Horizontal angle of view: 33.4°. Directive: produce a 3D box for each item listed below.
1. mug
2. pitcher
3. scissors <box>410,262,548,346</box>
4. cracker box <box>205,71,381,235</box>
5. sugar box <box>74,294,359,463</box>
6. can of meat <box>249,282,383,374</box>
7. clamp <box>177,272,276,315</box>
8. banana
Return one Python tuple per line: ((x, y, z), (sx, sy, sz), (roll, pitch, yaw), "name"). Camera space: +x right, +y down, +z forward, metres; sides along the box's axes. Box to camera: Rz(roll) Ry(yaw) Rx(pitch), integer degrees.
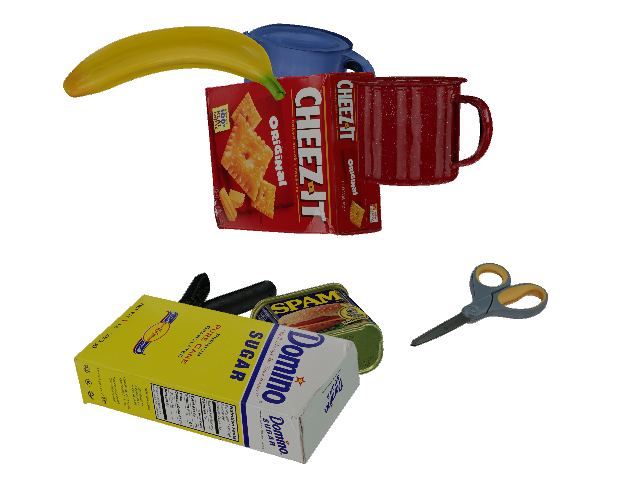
((0.081, -0.088, 0.850), (0.117, 0.081, 0.093), (5, 12, 27), "mug")
((-0.030, -0.143, 1.348), (0.144, 0.243, 0.149), (-3, 26, -23), "pitcher")
((0.157, 0.066, 1.152), (0.201, 0.016, 0.096), (-9, 39, -29), "scissors")
((-0.034, -0.091, 1.143), (0.071, 0.164, 0.214), (-9, 8, -39), "cracker box")
((-0.071, 0.091, 0.739), (0.176, 0.048, 0.093), (8, 31, 24), "sugar box")
((-0.003, 0.088, 0.984), (0.102, 0.057, 0.084), (-12, 27, -20), "can of meat")
((-0.129, 0.080, 1.142), (0.120, 0.039, 0.171), (-6, 23, 35), "clamp")
((-0.130, -0.162, 0.961), (0.197, 0.069, 0.037), (-1, -33, -4), "banana")
